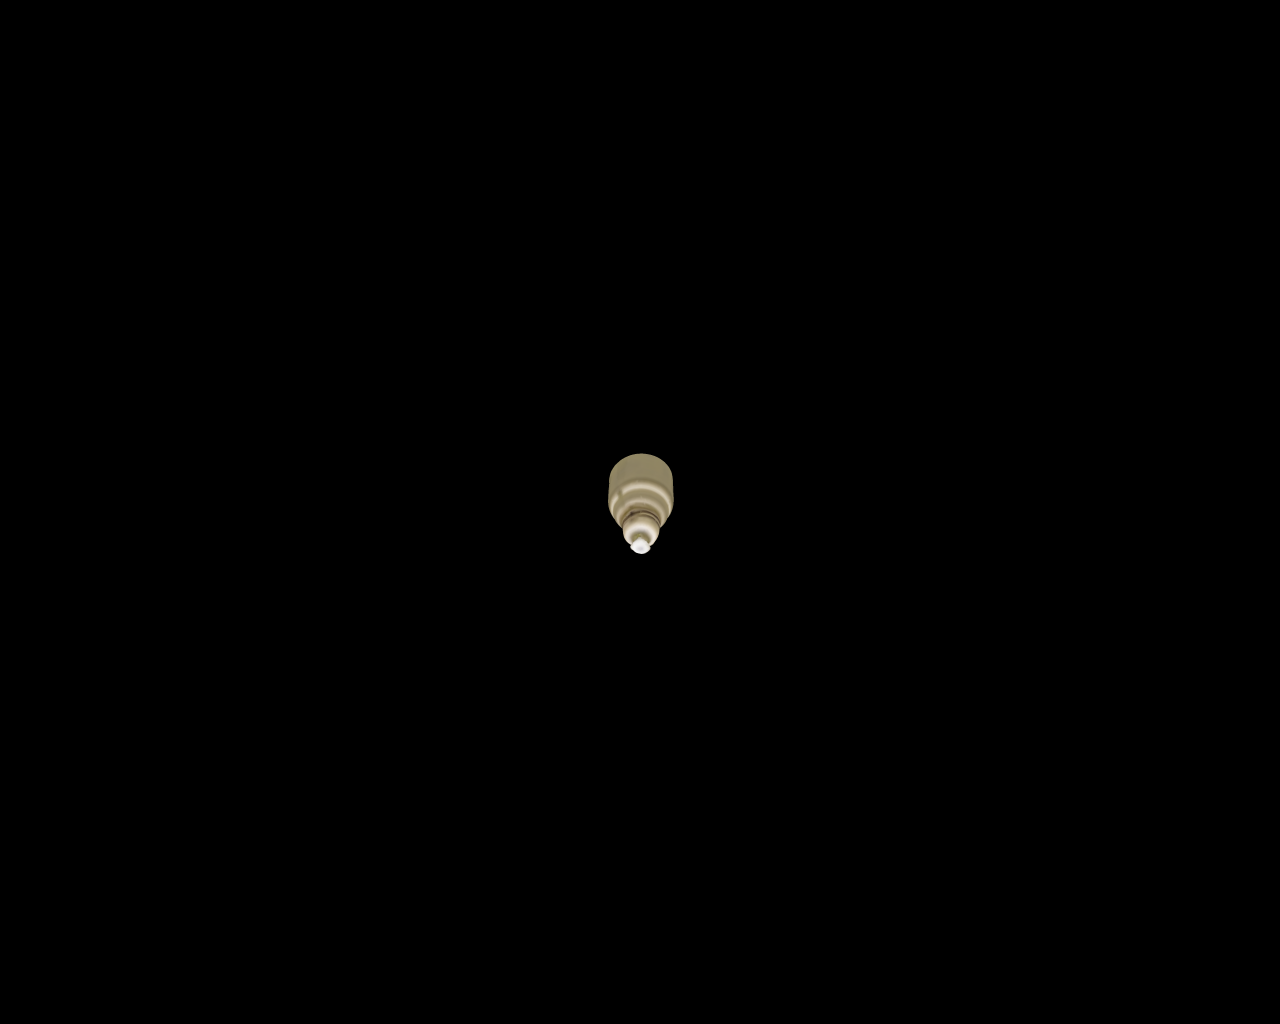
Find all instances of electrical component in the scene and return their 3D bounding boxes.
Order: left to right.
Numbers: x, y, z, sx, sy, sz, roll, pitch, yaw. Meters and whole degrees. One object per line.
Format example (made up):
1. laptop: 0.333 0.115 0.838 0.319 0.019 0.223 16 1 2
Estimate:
1. electrical component: 0.001 -0.003 0.650 0.040 0.040 0.078 0 37 0
